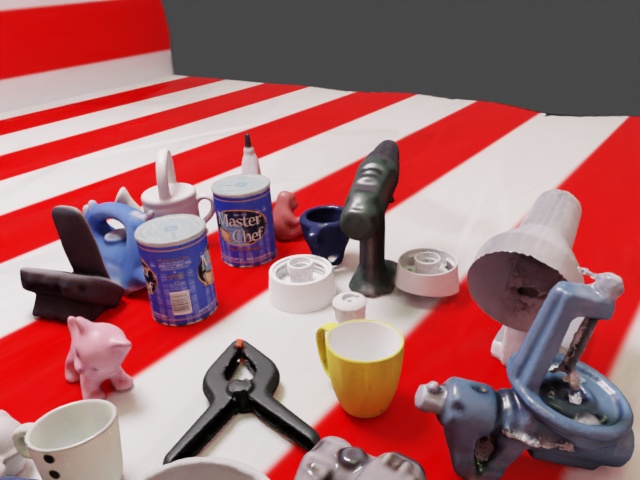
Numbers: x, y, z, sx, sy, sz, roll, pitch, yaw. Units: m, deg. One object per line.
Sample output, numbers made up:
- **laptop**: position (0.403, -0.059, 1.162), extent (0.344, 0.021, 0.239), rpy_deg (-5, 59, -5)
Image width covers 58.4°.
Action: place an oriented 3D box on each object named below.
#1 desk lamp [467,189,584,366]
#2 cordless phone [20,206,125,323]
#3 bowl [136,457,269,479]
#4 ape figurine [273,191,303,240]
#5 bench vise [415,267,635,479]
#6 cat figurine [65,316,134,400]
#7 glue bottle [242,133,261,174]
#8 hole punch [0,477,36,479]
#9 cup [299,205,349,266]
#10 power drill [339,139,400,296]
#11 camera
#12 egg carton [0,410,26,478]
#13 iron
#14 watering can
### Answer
- **desk lamp**: position (0.262, 0.058, 0.695), extent (0.117, 0.214, 0.204), rpy_deg (13, 30, 31)
- **cordless phone**: position (-0.390, 0.027, 0.873), extent (0.147, 0.185, 0.094), rpy_deg (4, 27, 15)
- **bowl**: position (-0.105, 0.266, 0.471), extent (0.167, 0.075, 0.167), rpy_deg (-3, 26, 2)
- **ape figurine**: position (-0.061, -0.050, 1.098), extent (0.076, 0.092, 0.077), rpy_deg (-16, 29, -24)
- **bench vise**: position (0.202, 0.136, 0.535), extent (0.207, 0.220, 0.121), rpy_deg (-10, 27, -13)
- **cat figurine**: position (-0.280, 0.136, 0.712), extent (0.067, 0.118, 0.127), rpy_deg (-25, 33, -37)
- **glue bottle**: position (-0.143, -0.139, 1.199), extent (0.037, 0.173, 0.078), rpy_deg (-3, 26, 2)
- **hole punch**: position (-0.298, 0.257, 0.496), extent (0.100, 0.091, 0.109), rpy_deg (12, 30, 29)
- **cup**: position (0.009, 0.003, 0.975), extent (0.091, 0.095, 0.118), rpy_deg (6, 27, 18)
- **power drill**: position (0.087, -0.030, 0.904), extent (0.075, 0.209, 0.230), rpy_deg (4, 27, 16)
- **camera**: position (0.025, 0.243, 0.474), extent (0.142, 0.101, 0.137), rpy_deg (15, 31, 33)
- **egg carton**: position (-0.385, 0.228, 0.590), extent (0.150, 0.069, 0.107), rpy_deg (-1, 26, 5)
- **iron**: position (-0.350, -0.007, 0.988), extent (0.257, 0.141, 0.119), rpy_deg (14, 31, 32)
- **watering can**: position (-0.282, -0.070, 1.049), extent (0.173, 0.194, 0.100), rpy_deg (-15, 28, -21)
